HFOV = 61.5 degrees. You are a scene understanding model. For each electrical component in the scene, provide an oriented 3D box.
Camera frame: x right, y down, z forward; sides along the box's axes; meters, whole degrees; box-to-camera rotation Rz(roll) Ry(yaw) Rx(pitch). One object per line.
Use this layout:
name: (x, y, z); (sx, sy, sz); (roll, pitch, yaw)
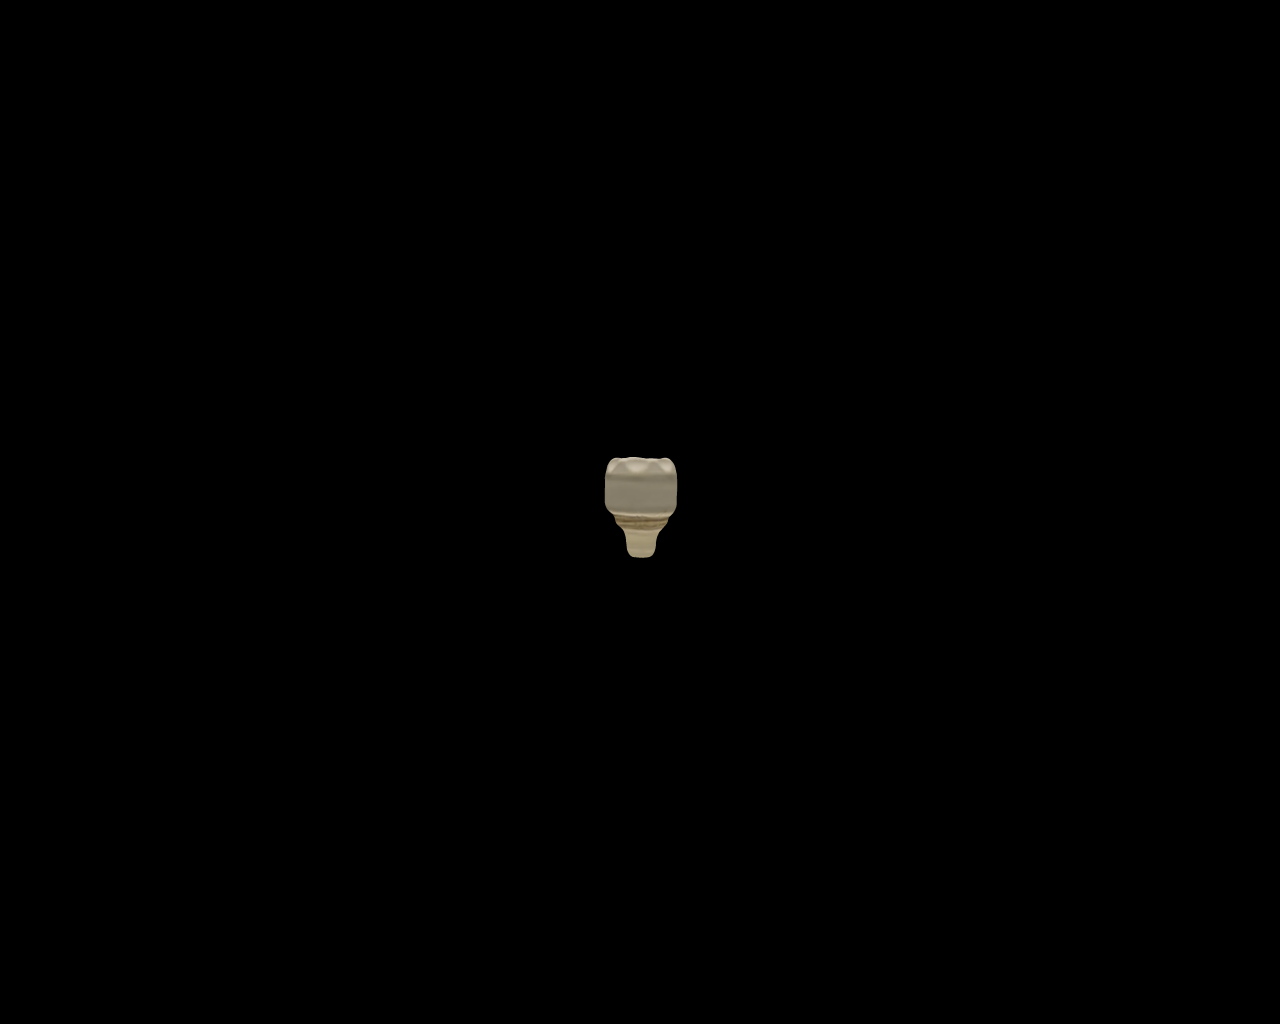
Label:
electrical component: (0.001, -0.003, 0.650); (0.043, 0.062, 0.043); (0, 4, 0)
